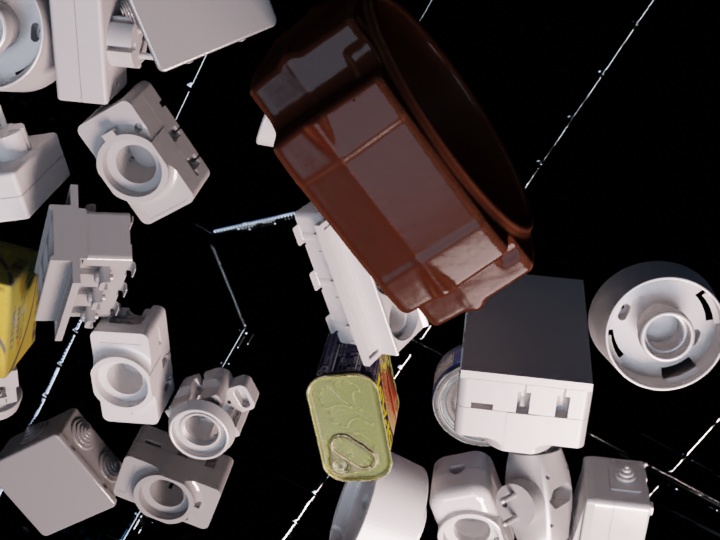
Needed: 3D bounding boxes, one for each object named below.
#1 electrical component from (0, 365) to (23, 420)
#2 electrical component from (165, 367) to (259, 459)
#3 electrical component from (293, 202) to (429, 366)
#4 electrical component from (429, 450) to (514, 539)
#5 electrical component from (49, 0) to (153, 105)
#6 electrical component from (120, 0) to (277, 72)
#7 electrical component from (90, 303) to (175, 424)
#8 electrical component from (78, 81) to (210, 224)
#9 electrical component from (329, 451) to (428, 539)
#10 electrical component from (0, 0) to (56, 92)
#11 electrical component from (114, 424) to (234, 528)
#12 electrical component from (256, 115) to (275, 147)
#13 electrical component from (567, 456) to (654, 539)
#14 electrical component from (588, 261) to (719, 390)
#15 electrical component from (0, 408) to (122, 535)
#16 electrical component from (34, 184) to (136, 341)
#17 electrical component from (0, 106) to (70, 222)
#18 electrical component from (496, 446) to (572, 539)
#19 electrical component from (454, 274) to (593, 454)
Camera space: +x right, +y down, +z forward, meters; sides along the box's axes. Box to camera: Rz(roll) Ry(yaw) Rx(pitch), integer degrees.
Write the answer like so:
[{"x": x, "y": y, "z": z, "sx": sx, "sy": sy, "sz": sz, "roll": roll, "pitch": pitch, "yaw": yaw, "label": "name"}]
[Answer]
[{"x": -0.321, "y": 0.098, "z": 0.937, "sx": 0.048, "sy": 0.066, "sz": 0.055, "roll": -12, "pitch": 131, "yaw": -26, "label": "electrical component"}, {"x": -0.131, "y": 0.124, "z": 0.919, "sx": 0.078, "sy": 0.057, "sz": 0.058, "roll": -18, "pitch": 114, "yaw": 18, "label": "electrical component"}, {"x": 0.000, "y": 0.000, "z": 0.823, "sx": 0.063, "sy": 0.079, "sz": 0.121, "roll": 4, "pitch": 123, "yaw": 41, "label": "electrical component"}, {"x": 0.097, "y": 0.213, "z": 0.929, "sx": 0.054, "sy": 0.059, "sz": 0.095, "roll": -14, "pitch": 115, "yaw": 16, "label": "electrical component"}, {"x": -0.177, "y": -0.165, "z": 0.776, "sx": 0.076, "sy": 0.047, "sz": 0.083, "roll": 6, "pitch": 119, "yaw": 5, "label": "electrical component"}, {"x": -0.116, "y": -0.195, "z": 0.733, "sx": 0.100, "sy": 0.048, "sz": 0.099, "roll": -25, "pitch": 114, "yaw": -8, "label": "electrical component"}, {"x": -0.192, "y": 0.081, "z": 0.906, "sx": 0.050, "sy": 0.055, "sz": 0.089, "roll": 3, "pitch": 118, "yaw": 8, "label": "electrical component"}, {"x": -0.163, "y": -0.087, "z": 0.811, "sx": 0.050, "sy": 0.055, "sz": 0.089, "roll": -25, "pitch": 112, "yaw": 20, "label": "electrical component"}, {"x": 0.021, "y": 0.208, "z": 0.914, "sx": 0.060, "sy": 0.108, "sz": 0.108, "roll": 22, "pitch": 119, "yaw": -10, "label": "electrical component"}, {"x": -0.265, "y": -0.177, "z": 0.787, "sx": 0.099, "sy": 0.064, "sz": 0.099, "roll": 2, "pitch": 105, "yaw": 6, "label": "electrical component"}, {"x": -0.167, "y": 0.187, "z": 0.959, "sx": 0.089, "sy": 0.055, "sz": 0.050, "roll": 22, "pitch": 119, "yaw": -3, "label": "electrical component"}, {"x": -0.043, "y": -0.103, "z": 0.789, "sx": 0.055, "sy": 0.045, "sz": 0.045, "roll": 22, "pitch": 119, "yaw": -3, "label": "electrical component"}, {"x": 0.208, "y": 0.202, "z": 0.903, "sx": 0.061, "sy": 0.061, "sz": 0.096, "roll": 5, "pitch": 119, "yaw": 6, "label": "electrical component"}, {"x": 0.229, "y": 0.043, "z": 0.827, "sx": 0.099, "sy": 0.064, "sz": 0.099, "roll": 1, "pitch": 105, "yaw": 3, "label": "electrical component"}, {"x": -0.273, "y": 0.182, "z": 0.977, "sx": 0.100, "sy": 0.048, "sz": 0.099, "roll": -26, "pitch": 111, "yaw": 21, "label": "electrical component"}, {"x": -0.214, "y": -0.003, "z": 0.833, "sx": 0.063, "sy": 0.078, "sz": 0.121, "roll": 2, "pitch": 156, "yaw": -22, "label": "electrical component"}, {"x": -0.266, "y": -0.087, "z": 0.811, "sx": 0.047, "sy": 0.083, "sz": 0.075, "roll": -6, "pitch": 117, "yaw": 12, "label": "electrical component"}, {"x": 0.138, "y": 0.189, "z": 0.887, "sx": 0.043, "sy": 0.079, "sz": 0.077, "roll": -2, "pitch": 96, "yaw": 40, "label": "electrical component"}, {"x": 0.120, "y": 0.064, "z": 0.793, "sx": 0.089, "sy": 0.150, "sz": 0.061, "roll": 6, "pitch": 118, "yaw": 6, "label": "electrical component"}]
